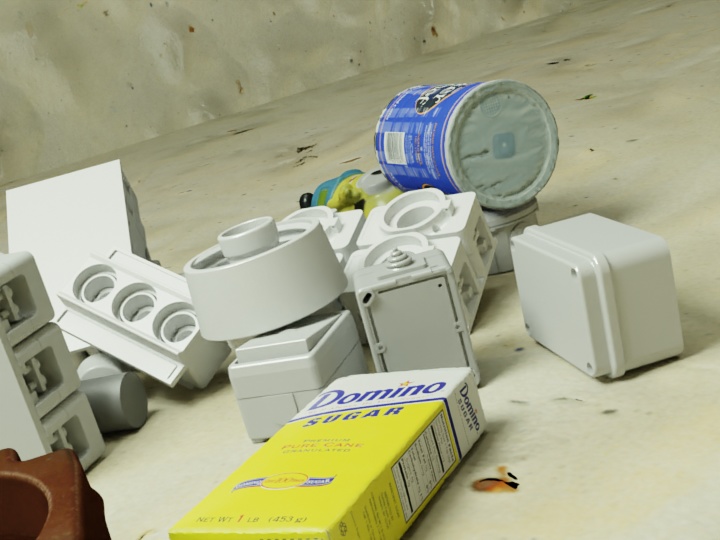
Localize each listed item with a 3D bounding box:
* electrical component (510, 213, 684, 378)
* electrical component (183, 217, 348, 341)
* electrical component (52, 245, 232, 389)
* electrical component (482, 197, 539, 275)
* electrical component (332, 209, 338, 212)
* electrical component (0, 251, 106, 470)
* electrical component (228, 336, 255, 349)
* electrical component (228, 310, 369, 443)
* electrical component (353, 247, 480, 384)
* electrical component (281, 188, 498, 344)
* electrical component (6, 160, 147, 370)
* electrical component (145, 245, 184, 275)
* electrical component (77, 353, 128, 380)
[{"bbox_3d":[0.144,0.014,0.671,0.057,0.078,0.113,-15,15,-11],"label":"electrical component"},{"bbox_3d":[-0.068,-0.002,0.737,0.108,0.060,0.108,-18,14,5],"label":"electrical component"},{"bbox_3d":[-0.161,0.040,0.818,0.121,0.063,0.078,22,64,26],"label":"electrical component"},{"bbox_3d":[0.115,-0.032,0.913,0.080,0.051,0.080,-14,15,4],"label":"electrical component"},{"bbox_3d":[-0.022,-0.025,1.003,0.048,0.062,0.048,-14,15,4],"label":"electrical component"},{"bbox_3d":[-0.239,0.070,0.708,0.089,0.150,0.061,-9,18,24],"label":"electrical component"},{"bbox_3d":[-0.073,0.054,0.784,0.045,0.055,0.045,-15,15,4],"label":"electrical component"},{"bbox_3d":[-0.037,0.062,0.707,0.062,0.061,0.096,-10,16,21],"label":"electrical component"},{"bbox_3d":[0.033,0.029,0.689,0.062,0.096,0.061,-15,15,1],"label":"electrical component"},{"bbox_3d":[0.000,0.000,0.832,0.186,0.060,0.105,-8,37,27],"label":"electrical component"},{"bbox_3d":[-0.241,0.005,0.935,0.105,0.060,0.186,-15,56,0],"label":"electrical component"},{"bbox_3d":[-0.197,0.016,0.995,0.077,0.079,0.043,-15,15,0],"label":"electrical component"},{"bbox_3d":[-0.199,0.083,0.830,0.040,0.040,0.078,-18,16,-9],"label":"electrical component"}]
